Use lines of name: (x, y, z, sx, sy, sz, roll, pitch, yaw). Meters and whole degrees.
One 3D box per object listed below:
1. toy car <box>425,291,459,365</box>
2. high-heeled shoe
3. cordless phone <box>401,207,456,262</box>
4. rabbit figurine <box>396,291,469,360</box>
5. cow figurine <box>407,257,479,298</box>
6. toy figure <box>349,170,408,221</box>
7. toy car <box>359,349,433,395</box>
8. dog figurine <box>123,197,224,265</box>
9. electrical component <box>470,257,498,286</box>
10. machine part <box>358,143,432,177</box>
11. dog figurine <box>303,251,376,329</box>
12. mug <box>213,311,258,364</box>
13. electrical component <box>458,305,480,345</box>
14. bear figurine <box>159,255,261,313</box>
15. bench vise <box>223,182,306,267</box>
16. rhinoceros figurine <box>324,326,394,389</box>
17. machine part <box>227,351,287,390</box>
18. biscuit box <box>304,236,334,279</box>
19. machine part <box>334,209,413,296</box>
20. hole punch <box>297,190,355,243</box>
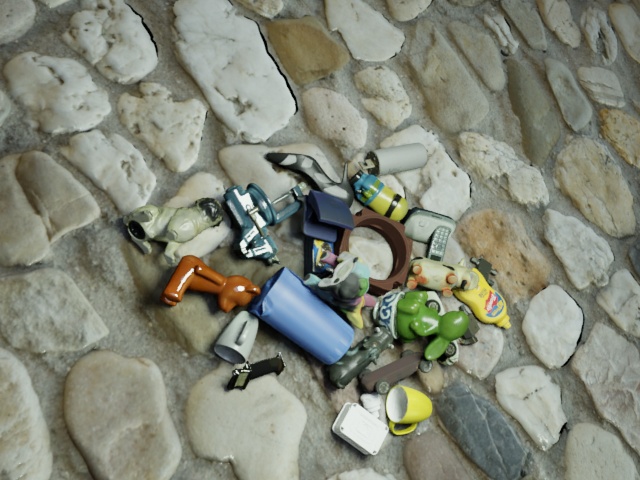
toy car: (0.311, 0.235, 1.430, 0.056, 0.073, 0.201, -16, 79, -25)
high-heeled shoe: (-0.028, -0.152, 1.443, 0.249, 0.086, 0.145, 9, 98, -2)
cordless phone: (0.289, 0.010, 1.502, 0.146, 0.089, 0.184, 14, 87, -17)
rabbit figurine: (0.280, 0.215, 1.333, 0.121, 0.170, 0.159, -8, 103, -65)
cow figurine: (0.331, 0.094, 1.445, 0.195, 0.085, 0.127, 12, 26, 1)
toy figure: (0.161, -0.119, 1.480, 0.180, 0.089, 0.082, 42, 70, -7)
toy car: (0.192, 0.330, 1.344, 0.202, 0.089, 0.053, -16, 102, -27)
dog figurine: (-0.341, -0.054, 1.269, 0.172, 0.121, 0.190, 35, 41, 4)
electrical component: (0.476, 0.090, 1.573, 0.094, 0.021, 0.063, 32, 65, -10)
machine part: (0.221, -0.231, 1.547, 0.243, 0.079, 0.079, -14, 78, -26)
dog figurine: (0.078, 0.128, 1.290, 0.219, 0.192, 0.108, 47, 63, -34)
mug: (-0.183, 0.213, 1.229, 0.081, 0.109, 0.107, 27, 51, -6)
electrical component: (0.400, 0.238, 1.484, 0.102, 0.045, 0.078, 59, 34, 2)
bear figurine: (-0.247, 0.119, 1.227, 0.196, 0.120, 0.132, 32, 68, -15)
bench vise: (-0.120, -0.060, 1.335, 0.240, 0.129, 0.223, -34, 90, -23)
rhinoceros figurine: (0.096, 0.282, 1.310, 0.190, 0.112, 0.073, -36, 86, -19)
machine part: (-0.145, 0.301, 1.233, 0.139, 0.084, 0.039, -12, 45, -33)
biscuit box: (-0.003, -0.004, 1.391, 0.059, 0.063, 0.202, 7, 71, -21)
machine part: (0.137, 0.033, 1.422, 0.201, 0.087, 0.201, 22, 65, -13)
hole punch: (0.019, -0.066, 1.329, 0.142, 0.092, 0.116, 13, 64, -30)
